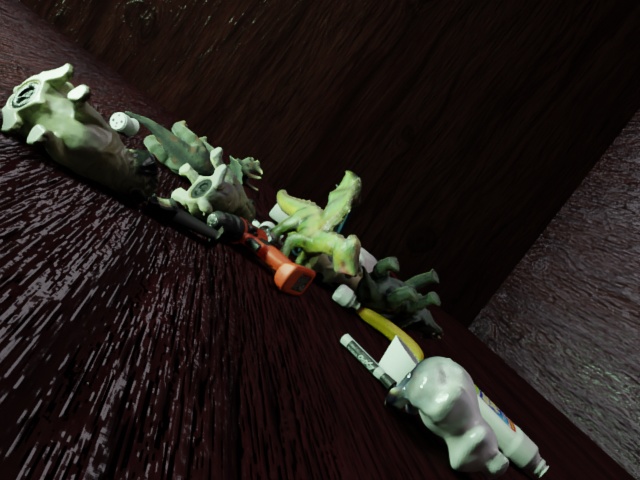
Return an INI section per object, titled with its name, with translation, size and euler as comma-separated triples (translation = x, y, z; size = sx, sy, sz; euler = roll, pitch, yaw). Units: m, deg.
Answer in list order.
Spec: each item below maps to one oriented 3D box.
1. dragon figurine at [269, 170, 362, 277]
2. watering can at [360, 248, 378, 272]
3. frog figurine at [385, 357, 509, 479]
[dragon figurine]
translation = 0.004, -0.058, 1.157
size = 0.120, 0.240, 0.420
euler = 39, 23, -37
[watering can]
translation = 0.093, 0.047, 1.627
size = 0.222, 0.103, 0.354
euler = 28, 28, -57
[frog figurine]
translation = 0.189, 0.238, 0.701
size = 0.161, 0.124, 0.134
euler = 26, -24, 40
